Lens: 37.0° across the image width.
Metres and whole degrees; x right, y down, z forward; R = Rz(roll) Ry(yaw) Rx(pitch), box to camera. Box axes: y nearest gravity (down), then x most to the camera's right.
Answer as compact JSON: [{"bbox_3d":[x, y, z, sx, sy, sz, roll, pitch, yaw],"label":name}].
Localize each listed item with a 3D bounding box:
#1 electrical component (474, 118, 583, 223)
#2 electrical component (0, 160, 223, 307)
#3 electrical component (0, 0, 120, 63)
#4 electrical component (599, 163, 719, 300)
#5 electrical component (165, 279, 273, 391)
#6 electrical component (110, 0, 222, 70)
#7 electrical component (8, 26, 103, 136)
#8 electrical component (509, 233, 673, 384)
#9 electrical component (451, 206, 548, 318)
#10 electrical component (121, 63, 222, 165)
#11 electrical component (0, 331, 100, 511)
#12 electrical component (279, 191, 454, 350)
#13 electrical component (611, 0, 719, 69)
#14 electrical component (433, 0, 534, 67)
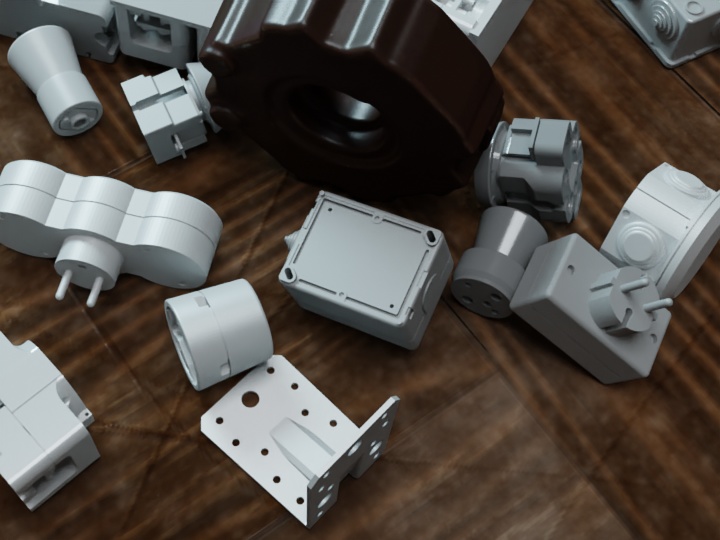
[{"bbox_3d":[0.106,-0.064,0.679,0.057,0.078,0.058,7,63,22],"label":"electrical component"},{"bbox_3d":[-0.158,-0.012,0.641,0.138,0.052,0.073,13,62,2],"label":"electrical component"},{"bbox_3d":[-0.202,-0.187,0.731,0.089,0.050,0.055,15,63,4],"label":"electrical component"},{"bbox_3d":[0.187,-0.022,0.657,0.051,0.080,0.080,35,65,20],"label":"electrical component"},{"bbox_3d":[-0.081,0.036,0.621,0.047,0.055,0.055,-20,65,-18],"label":"electrical component"},{"bbox_3d":[-0.088,-0.220,0.748,0.105,0.060,0.186,16,61,1],"label":"electrical component"},{"bbox_3d":[-0.196,-0.121,0.703,0.044,0.044,0.065,-27,72,-17],"label":"electrical component"},{"bbox_3d":[0.145,0.020,0.617,0.083,0.076,0.047,38,62,-16],"label":"electrical component"},{"bbox_3d":[0.085,-0.004,0.659,0.045,0.045,0.055,24,63,9],"label":"electrical component"},{"bbox_3d":[-0.118,-0.105,0.698,0.055,0.048,0.066,-24,66,-7],"label":"electrical component"},{"bbox_3d":[-0.189,0.077,0.593,0.056,0.050,0.089,-40,72,-21],"label":"electrical component"},{"bbox_3d":[0.000,0.000,0.638,0.096,0.061,0.061,20,75,19],"label":"electrical component"},{"bbox_3d":[0.238,-0.205,0.773,0.100,0.048,0.099,-25,67,-16],"label":"electrical component"},{"bbox_3d":[0.078,-0.193,0.732,0.062,0.089,0.150,27,64,10],"label":"electrical component"}]
